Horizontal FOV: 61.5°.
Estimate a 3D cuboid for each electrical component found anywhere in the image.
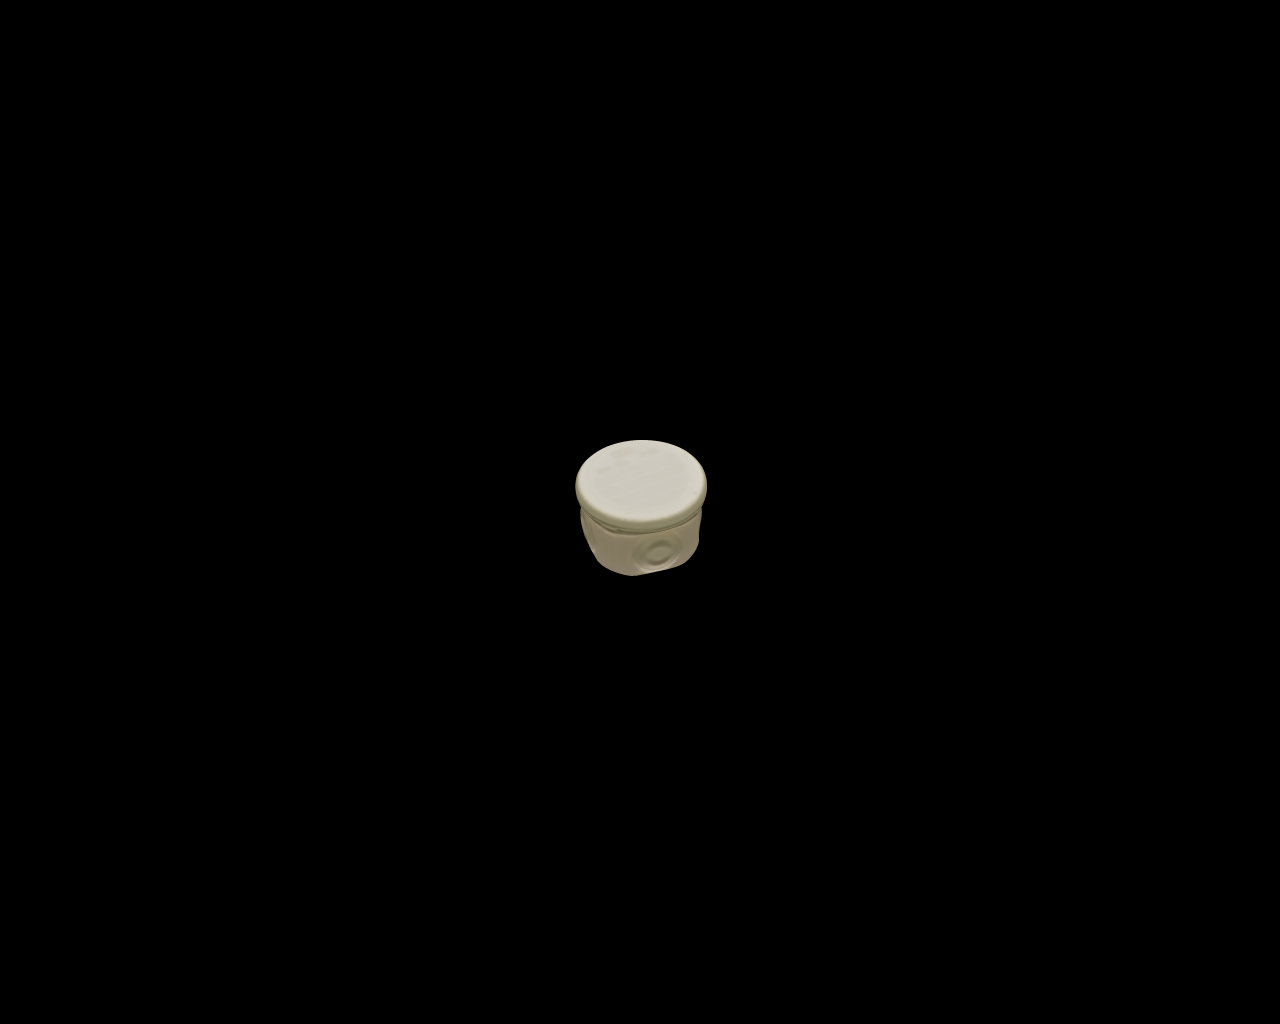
[{"bbox_3d":[0.001,-0.003,0.650,0.080,0.050,0.080,0,42,0],"label":"electrical component"}]
